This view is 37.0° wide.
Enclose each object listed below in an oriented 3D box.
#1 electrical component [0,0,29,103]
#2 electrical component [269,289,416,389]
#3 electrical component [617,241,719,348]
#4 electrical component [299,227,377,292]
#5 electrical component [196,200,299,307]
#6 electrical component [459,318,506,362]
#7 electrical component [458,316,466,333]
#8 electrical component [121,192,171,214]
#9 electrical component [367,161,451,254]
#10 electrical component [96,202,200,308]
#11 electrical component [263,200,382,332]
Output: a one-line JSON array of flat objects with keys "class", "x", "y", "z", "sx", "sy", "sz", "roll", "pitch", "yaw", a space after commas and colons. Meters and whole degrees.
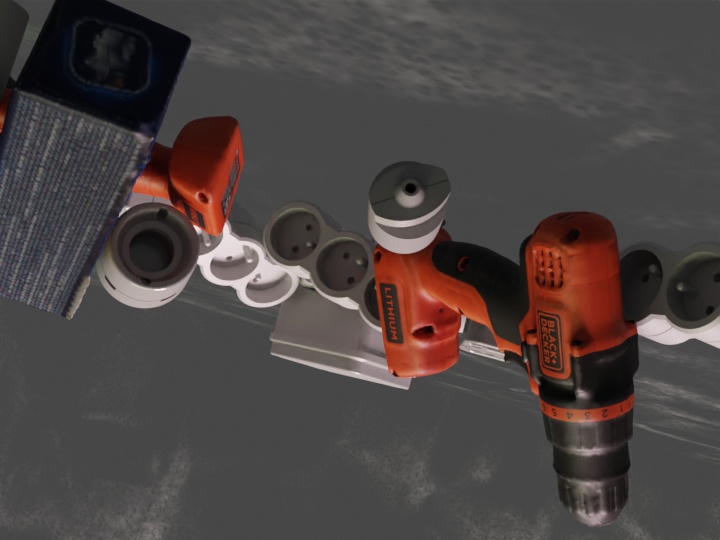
[{"class": "electrical component", "x": -0.199, "y": -0.095, "z": 0.487, "sx": 0.044, "sy": 0.077, "sz": 0.079, "roll": 8, "pitch": 169, "yaw": 46}, {"class": "electrical component", "x": -0.011, "y": 0.056, "z": 0.885, "sx": 0.113, "sy": 0.057, "sz": 0.078, "roll": 8, "pitch": 170, "yaw": 45}, {"class": "electrical component", "x": 0.185, "y": 0.018, "z": 0.630, "sx": 0.074, "sy": 0.052, "sz": 0.138, "roll": 21, "pitch": 171, "yaw": -33}, {"class": "electrical component", "x": 0.000, "y": 0.000, "z": 0.877, "sx": 0.089, "sy": 0.050, "sz": 0.056, "roll": 16, "pitch": 172, "yaw": -6}, {"class": "electrical component", "x": -0.108, "y": -0.031, "z": 0.852, "sx": 0.138, "sy": 0.052, "sz": 0.073, "roll": 38, "pitch": -158, "yaw": -46}, {"class": "electrical component", "x": 0.119, "y": 0.042, "z": 0.905, "sx": 0.054, "sy": 0.059, "sz": 0.095, "roll": 15, "pitch": 172, "yaw": 3}, {"class": "electrical component", "x": 0.097, "y": 0.038, "z": 0.997, "sx": 0.040, "sy": 0.040, "sz": 0.078, "roll": 20, "pitch": 171, "yaw": -33}, {"class": "electrical component", "x": -0.181, "y": -0.067, "z": 0.766, "sx": 0.076, "sy": 0.047, "sz": 0.083, "roll": 22, "pitch": 170, "yaw": -40}, {"class": "electrical component", "x": 0.026, "y": -0.036, "z": 0.589, "sx": 0.043, "sy": 0.043, "sz": 0.081, "roll": 15, "pitch": 172, "yaw": 2}, {"class": "electrical component", "x": -0.119, "y": -0.009, "z": 0.609, "sx": 0.055, "sy": 0.055, "sz": 0.047, "roll": 18, "pitch": 165, "yaw": -15}, {"class": "electrical component", "x": -0.002, "y": 0.003, "z": 0.795, "sx": 0.138, "sy": 0.052, "sz": 0.074, "roll": 32, "pitch": 180, "yaw": 21}]
